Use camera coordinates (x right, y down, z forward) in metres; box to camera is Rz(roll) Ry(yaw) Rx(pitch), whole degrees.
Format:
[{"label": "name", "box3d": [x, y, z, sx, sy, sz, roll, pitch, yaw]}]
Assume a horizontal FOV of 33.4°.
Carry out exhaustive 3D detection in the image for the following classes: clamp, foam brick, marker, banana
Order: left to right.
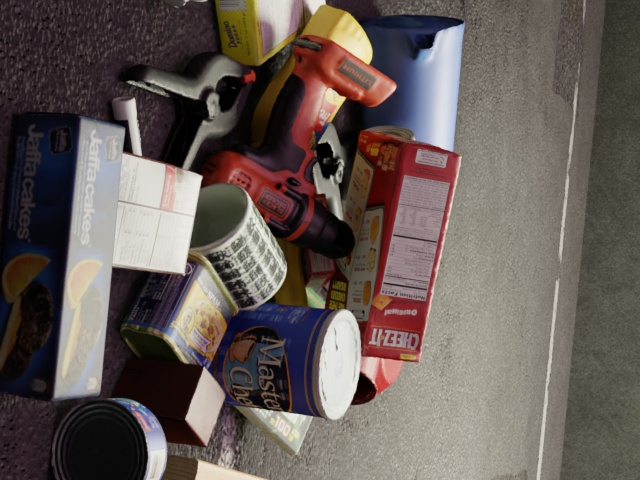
[{"label": "marker", "box3d": [-0.154, -0.057, 0.880, 0.020, 0.020, 0.121, -42, 132, -58]}, {"label": "foam brick", "box3d": [-0.128, 0.137, 0.900, 0.051, 0.078, 0.053, 62, 39, -48]}, {"label": "clamp", "box3d": [-0.113, -0.126, 0.939, 0.171, 0.039, 0.120, -57, 148, -45]}, {"label": "banana", "box3d": [-0.035, 0.023, 1.119, 0.069, 0.037, 0.198, -121, -156, -75]}, {"label": "clamp", "box3d": [0.007, -0.070, 1.228, 0.209, 0.036, 0.164, 26, 69, -69]}]

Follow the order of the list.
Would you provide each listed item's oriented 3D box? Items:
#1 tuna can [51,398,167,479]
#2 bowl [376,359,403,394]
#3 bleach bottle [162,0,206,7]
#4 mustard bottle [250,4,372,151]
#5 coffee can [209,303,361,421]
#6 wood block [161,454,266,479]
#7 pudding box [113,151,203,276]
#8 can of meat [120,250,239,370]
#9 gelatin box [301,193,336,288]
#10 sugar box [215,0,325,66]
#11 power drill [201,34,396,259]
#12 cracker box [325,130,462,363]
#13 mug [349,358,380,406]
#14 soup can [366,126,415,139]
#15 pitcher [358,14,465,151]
[{"label": "tuna can", "box3d": [-0.161, 0.164, 0.819, 0.033, 0.086, 0.086, 16, 79, -68]}, {"label": "bowl", "box3d": [0.072, 0.139, 1.394, 0.162, 0.055, 0.162, 4, 90, -67]}, {"label": "bleach bottle", "box3d": [-0.082, -0.304, 0.949, 0.250, 0.068, 0.102, -65, 144, -34]}, {"label": "mustard bottle", "box3d": [-0.020, -0.139, 1.089, 0.191, 0.058, 0.096, -58, 153, -12]}, {"label": "coffee can", "box3d": [-0.044, 0.111, 1.009, 0.102, 0.140, 0.103, 4, 90, -67]}, {"label": "wood block", "box3d": [-0.107, 0.248, 0.955, 0.206, 0.090, 0.091, 40, 57, -61]}, {"label": "pudding box", "box3d": [-0.148, -0.021, 0.846, 0.113, 0.039, 0.090, 12, 88, -53]}, {"label": "can of meat", "box3d": [-0.122, 0.070, 0.929, 0.102, 0.058, 0.084, 64, 40, -49]}, {"label": "gelatin box", "box3d": [-0.008, 0.001, 1.153, 0.073, 0.030, 0.089, 122, -39, -74]}, {"label": "sugar box", "box3d": [-0.047, -0.244, 1.061, 0.176, 0.048, 0.093, -53, 142, -57]}, {"label": "power drill", "box3d": [-0.003, -0.088, 1.033, 0.184, 0.057, 0.187, 29, 88, -35]}, {"label": "cracker box", "box3d": [0.072, 0.001, 1.100, 0.164, 0.072, 0.214, -143, -118, -74]}, {"label": "mug", "box3d": [0.020, 0.130, 1.249, 0.117, 0.093, 0.081, 34, 50, -22]}, {"label": "soup can", "box3d": [0.080, -0.079, 1.283, 0.068, 0.069, 0.102, -46, 139, -56]}, {"label": "pitcher", "box3d": [0.111, -0.164, 1.359, 0.149, 0.145, 0.243, -26, 122, -50]}]
